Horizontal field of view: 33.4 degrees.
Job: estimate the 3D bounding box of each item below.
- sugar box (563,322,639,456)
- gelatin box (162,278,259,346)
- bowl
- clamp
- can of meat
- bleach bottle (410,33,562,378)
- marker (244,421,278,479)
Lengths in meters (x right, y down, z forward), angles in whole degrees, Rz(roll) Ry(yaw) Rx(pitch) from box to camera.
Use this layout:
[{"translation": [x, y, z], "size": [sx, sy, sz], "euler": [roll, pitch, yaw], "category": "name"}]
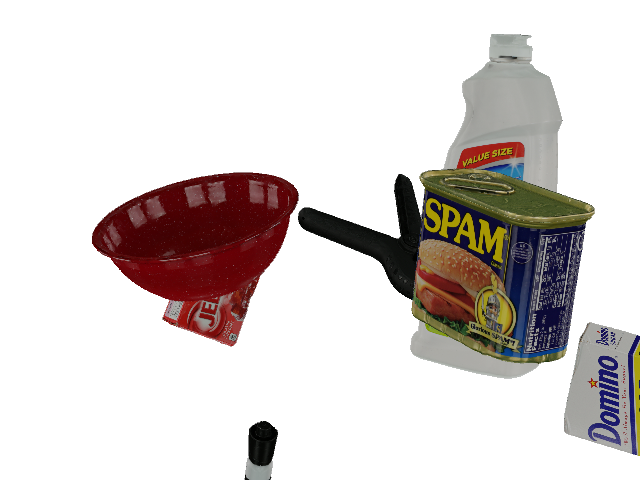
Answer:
[{"translation": [0.291, 0.135, 0.862], "size": [0.176, 0.093, 0.048], "euler": [13, 25, 20], "category": "sugar box"}, {"translation": [-0.103, 0.050, 1.034], "size": [0.073, 0.089, 0.030], "euler": [25, -8, -37], "category": "gelatin box"}, {"translation": [-0.091, 0.002, 0.828], "size": [0.162, 0.055, 0.162], "euler": [-10, 24, 4], "category": "bowl"}, {"translation": [0.085, 0.011, 1.161], "size": [0.164, 0.036, 0.210], "euler": [-15, 51, -32], "category": "clamp"}, {"translation": [0.096, 0.012, 0.592], "size": [0.057, 0.084, 0.102], "euler": [-6, 20, -32], "category": "can of meat"}, {"translation": [0.127, -0.029, 0.807], "size": [0.103, 0.251, 0.067], "euler": [11, 15, 35], "category": "bleach bottle"}, {"translation": [-0.043, 0.169, 0.710], "size": [0.020, 0.121, 0.020], "euler": [6, 31, -4], "category": "marker"}]
